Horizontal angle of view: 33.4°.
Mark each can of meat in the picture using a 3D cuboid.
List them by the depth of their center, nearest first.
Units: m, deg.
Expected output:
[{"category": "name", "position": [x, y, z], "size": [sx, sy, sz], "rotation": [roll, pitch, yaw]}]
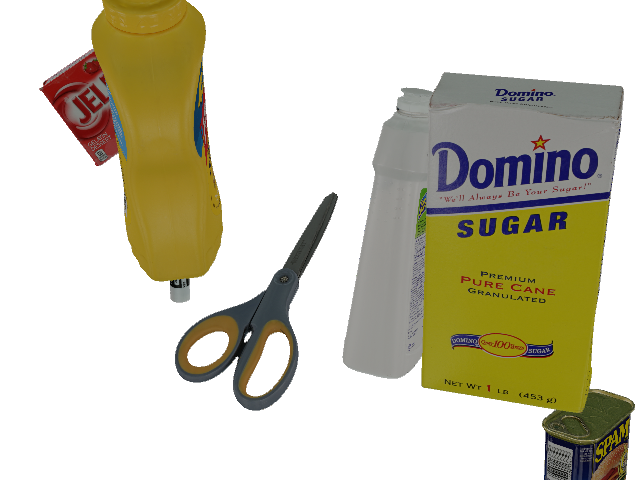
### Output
[{"category": "can of meat", "position": [0.252, 0.200, 1.009], "size": [0.058, 0.084, 0.101], "rotation": [14, 25, 38]}]

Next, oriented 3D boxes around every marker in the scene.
[{"category": "marker", "position": [-0.133, 0.000, 0.999], "size": [0.020, 0.121, 0.020], "rotation": [0, 22, 0]}]

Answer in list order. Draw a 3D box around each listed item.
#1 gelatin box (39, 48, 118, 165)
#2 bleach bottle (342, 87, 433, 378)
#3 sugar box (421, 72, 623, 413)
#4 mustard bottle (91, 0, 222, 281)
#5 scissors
[{"category": "gelatin box", "position": [-0.153, -0.111, 0.804], "size": [0.089, 0.073, 0.030], "rotation": [-33, 20, 4]}, {"category": "bleach bottle", "position": [0.071, -0.010, 0.945], "size": [0.068, 0.251, 0.102], "rotation": [12, 20, 16]}, {"category": "sugar box", "position": [0.102, 0.004, 0.561], "size": [0.093, 0.176, 0.048], "rotation": [7, 33, 16]}, {"category": "mustard bottle", "position": [-0.087, -0.072, 0.576], "size": [0.058, 0.096, 0.192], "rotation": [-5, -42, -5]}, {"category": "scissors", "position": [-0.046, 0.037, 0.779], "size": [0.096, 0.201, 0.016], "rotation": [0, -43, 11]}]
